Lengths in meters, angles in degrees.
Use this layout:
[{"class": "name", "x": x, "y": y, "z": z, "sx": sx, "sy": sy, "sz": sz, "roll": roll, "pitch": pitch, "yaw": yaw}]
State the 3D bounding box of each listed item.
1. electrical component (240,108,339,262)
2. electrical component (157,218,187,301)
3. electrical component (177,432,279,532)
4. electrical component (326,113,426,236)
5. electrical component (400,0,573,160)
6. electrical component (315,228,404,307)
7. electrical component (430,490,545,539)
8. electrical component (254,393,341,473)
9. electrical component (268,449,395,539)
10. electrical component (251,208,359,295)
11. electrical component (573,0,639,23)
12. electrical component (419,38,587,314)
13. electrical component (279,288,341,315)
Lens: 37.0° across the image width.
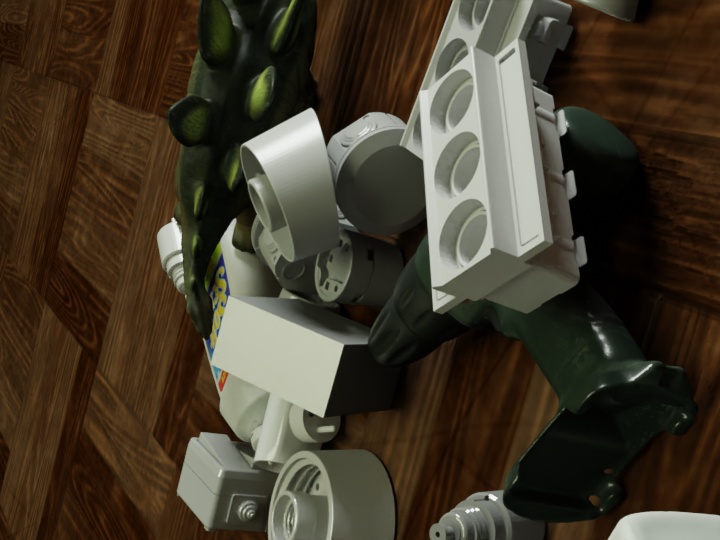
[{"class": "electrical component", "x": -0.043, "y": -0.058, "z": 0.762, "sx": 0.099, "sy": 0.064, "sz": 0.099, "roll": 59, "pitch": 164, "yaw": 27}, {"class": "electrical component", "x": -0.154, "y": -0.007, "z": 0.944, "sx": 0.040, "sy": 0.040, "sz": 0.078, "roll": -51, "pitch": 45, "yaw": 40}, {"class": "electrical component", "x": -0.106, "y": 0.180, "z": 0.908, "sx": 0.096, "sy": 0.062, "sz": 0.061, "roll": 23, "pitch": 100, "yaw": 60}, {"class": "electrical component", "x": 0.016, "y": -0.069, "z": 0.767, "sx": 0.080, "sy": 0.080, "sz": 0.051, "roll": -67, "pitch": 27, "yaw": 19}, {"class": "electrical component", "x": 0.082, "y": -0.123, "z": 0.686, "sx": 0.078, "sy": 0.063, "sz": 0.121, "roll": 45, "pitch": 119, "yaw": 56}, {"class": "electrical component", "x": 0.000, "y": 0.000, "z": 0.801, "sx": 0.055, "sy": 0.047, "sz": 0.055, "roll": -28, "pitch": 57, "yaw": 54}, {"class": "electrical component", "x": 0.070, "y": 0.146, "z": 0.606, "sx": 0.040, "sy": 0.078, "sz": 0.040, "roll": -7, "pitch": 81, "yaw": 46}, {"class": "electrical component", "x": -0.042, "y": 0.115, "z": 0.829, "sx": 0.079, "sy": 0.043, "sz": 0.077, "roll": -14, "pitch": 56, "yaw": 48}, {"class": "electrical component", "x": -0.029, "y": 0.181, "z": 0.774, "sx": 0.108, "sy": 0.060, "sz": 0.108, "roll": -28, "pitch": 56, "yaw": 54}, {"class": "electrical component", "x": -0.041, "y": -0.024, "z": 0.850, "sx": 0.080, "sy": 0.080, "sz": 0.051, "roll": -64, "pitch": 38, "yaw": 25}, {"class": "electrical component", "x": 0.146, "y": -0.175, "z": 0.612, "sx": 0.045, "sy": 0.045, "sz": 0.055, "roll": 47, "pitch": 120, "yaw": 55}, {"class": "electrical component", "x": 0.071, "y": -0.044, "z": 0.546, "sx": 0.079, "sy": 0.063, "sz": 0.121, "roll": -36, "pitch": 45, "yaw": 44}, {"class": "electrical component", "x": -0.046, "y": 0.043, "z": 0.859, "sx": 0.055, "sy": 0.055, "sz": 0.047, "roll": 31, "pitch": 103, "yaw": 59}]
